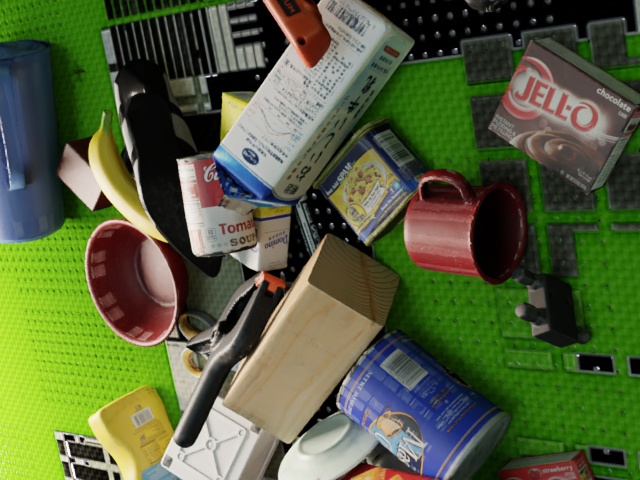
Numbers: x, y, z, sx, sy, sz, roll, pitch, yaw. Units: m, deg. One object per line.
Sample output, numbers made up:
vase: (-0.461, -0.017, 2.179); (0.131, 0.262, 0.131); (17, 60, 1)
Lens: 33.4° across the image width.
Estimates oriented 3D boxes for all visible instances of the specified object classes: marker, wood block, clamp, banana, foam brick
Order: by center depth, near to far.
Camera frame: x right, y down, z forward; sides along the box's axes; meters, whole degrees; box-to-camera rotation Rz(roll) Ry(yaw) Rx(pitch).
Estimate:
wood block: (-0.011, 0.106, 1.115); (0.090, 0.090, 0.206); (31, 126, -4)
marker: (-0.008, 0.001, 1.138); (0.020, 0.020, 0.121); (-14, 96, 41)
clamp: (-0.103, 0.107, 1.175); (0.036, 0.164, 0.210); (25, 116, -19)
banana: (-0.210, -0.056, 1.221); (0.198, 0.037, 0.070); (51, 129, 13)
foam brick: (-0.272, -0.082, 1.299); (0.078, 0.052, 0.051); (43, 127, 20)

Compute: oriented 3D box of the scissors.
scissors: (-0.100, 0.160, 1.270); (0.202, 0.016, 0.096); (39, 127, 22)

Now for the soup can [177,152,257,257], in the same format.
soup can: (-0.105, -0.039, 1.093); (0.069, 0.068, 0.102); (-3, 99, 39)

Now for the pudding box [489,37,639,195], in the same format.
pudding box: (0.211, -0.107, 0.911); (0.114, 0.039, 0.090); (37, 125, 23)

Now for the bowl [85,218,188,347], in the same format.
bowl: (-0.211, 0.045, 1.292); (0.162, 0.055, 0.162); (14, 114, 35)

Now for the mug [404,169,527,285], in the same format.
mug: (0.126, -0.017, 0.971); (0.082, 0.093, 0.117); (6, 140, 42)

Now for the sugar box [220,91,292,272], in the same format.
sugar box: (-0.070, -0.063, 1.135); (0.093, 0.048, 0.176); (31, 121, 47)

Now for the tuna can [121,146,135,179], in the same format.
tuna can: (-0.196, -0.080, 1.250); (0.086, 0.033, 0.086); (14, 114, 35)

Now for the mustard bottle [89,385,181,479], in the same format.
mustard bottle: (-0.207, 0.284, 1.346); (0.058, 0.096, 0.191); (-36, 82, 40)

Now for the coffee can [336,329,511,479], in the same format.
coffee can: (0.102, 0.170, 1.054); (0.140, 0.102, 0.103); (38, 125, 23)

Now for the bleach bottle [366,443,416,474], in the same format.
bleach bottle: (0.138, 0.305, 1.102); (0.251, 0.067, 0.103); (42, 132, 24)

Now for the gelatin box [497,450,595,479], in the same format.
gelatin box: (0.224, 0.246, 1.031); (0.089, 0.030, 0.073); (-19, 93, 41)

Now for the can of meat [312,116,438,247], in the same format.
can of meat: (0.054, -0.055, 1.044); (0.084, 0.057, 0.102); (51, 130, 11)

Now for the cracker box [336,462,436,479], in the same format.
cracker box: (0.086, 0.308, 1.045); (0.214, 0.072, 0.164); (-5, 113, 58)

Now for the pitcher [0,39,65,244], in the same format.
pitcher: (-0.384, -0.120, 1.321); (0.145, 0.149, 0.243); (6, 113, 24)

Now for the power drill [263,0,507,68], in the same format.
power drill: (0.047, -0.232, 0.926); (0.187, 0.057, 0.184); (-33, 69, 1)
